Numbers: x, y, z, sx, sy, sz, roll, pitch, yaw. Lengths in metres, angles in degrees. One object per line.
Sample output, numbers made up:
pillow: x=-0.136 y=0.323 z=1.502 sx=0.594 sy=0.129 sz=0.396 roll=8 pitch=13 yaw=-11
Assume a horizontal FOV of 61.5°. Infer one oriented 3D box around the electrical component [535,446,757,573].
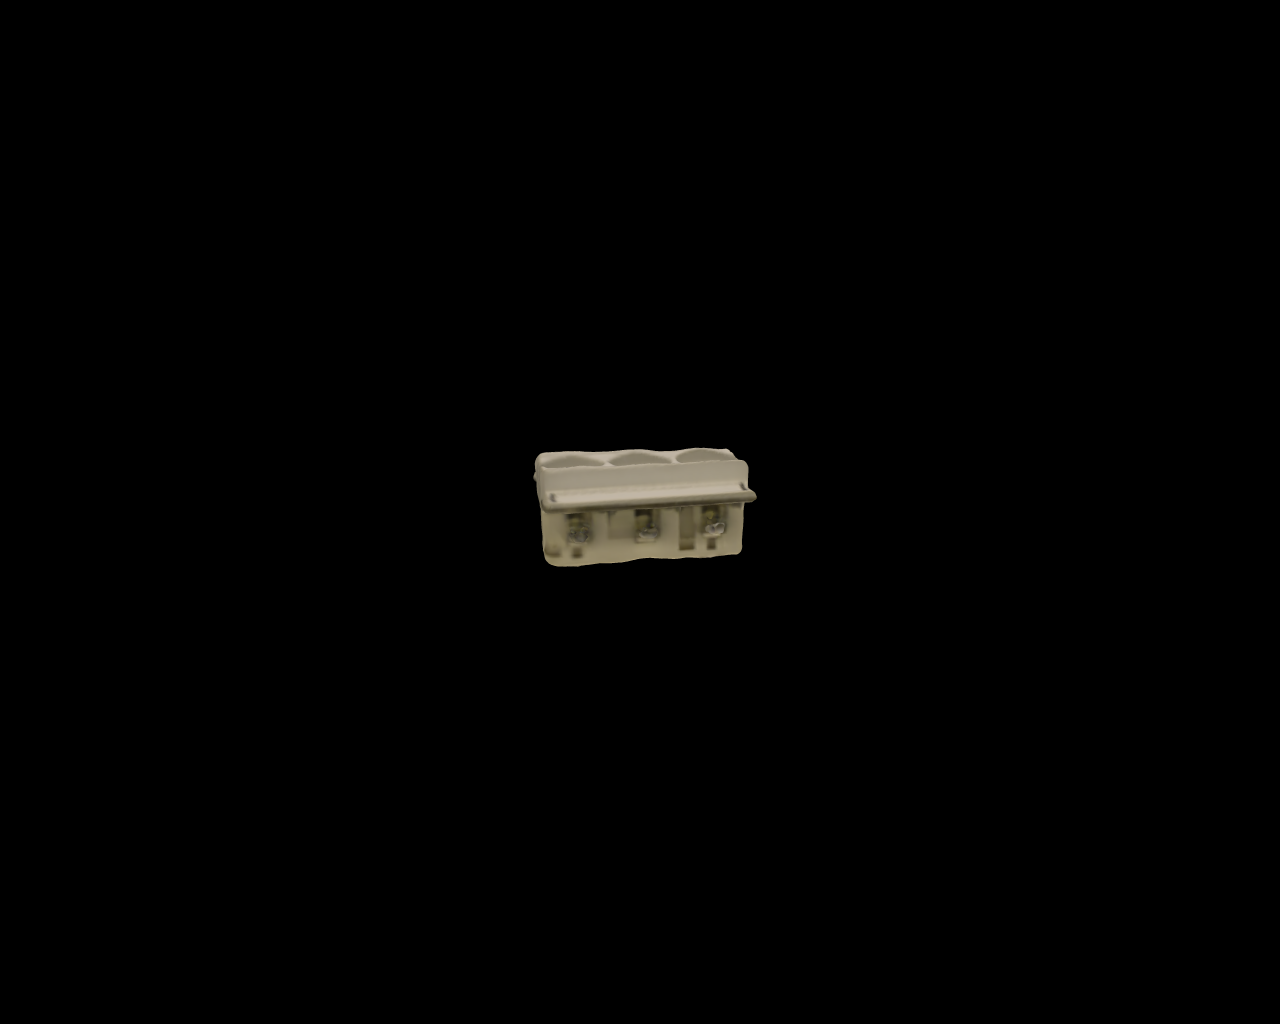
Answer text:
electrical component: x=0.001 y=-0.003 z=0.650 sx=0.121 sy=0.063 sz=0.079 roll=-3 pitch=16 yaw=-9
